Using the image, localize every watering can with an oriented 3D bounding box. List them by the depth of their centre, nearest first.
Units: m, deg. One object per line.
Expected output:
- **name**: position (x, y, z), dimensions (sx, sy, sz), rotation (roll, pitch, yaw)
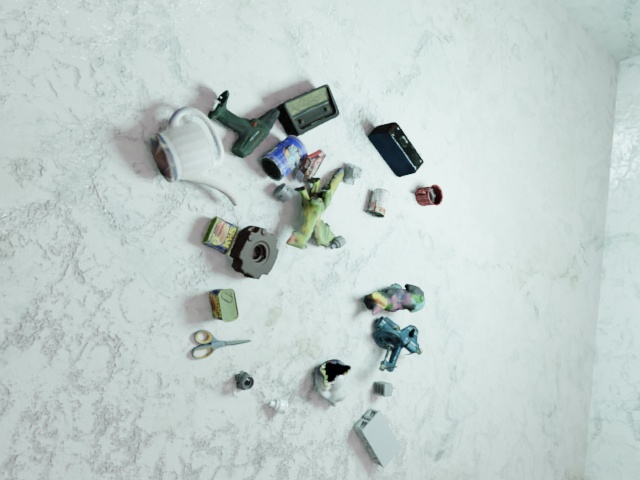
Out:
- **watering can**: position (-0.389, -0.238, 1.597), dimensions (0.227, 0.103, 0.345), rotation (-26, 100, -33)

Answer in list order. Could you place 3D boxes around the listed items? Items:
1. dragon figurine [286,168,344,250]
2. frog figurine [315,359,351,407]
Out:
- **dragon figurine**: position (0.006, -0.094, 1.875), dimensions (0.417, 0.122, 0.238), rotation (-37, 128, -48)
- **frog figurine**: position (0.046, 0.509, 1.841), dimensions (0.140, 0.123, 0.155), rotation (-47, 148, -37)
